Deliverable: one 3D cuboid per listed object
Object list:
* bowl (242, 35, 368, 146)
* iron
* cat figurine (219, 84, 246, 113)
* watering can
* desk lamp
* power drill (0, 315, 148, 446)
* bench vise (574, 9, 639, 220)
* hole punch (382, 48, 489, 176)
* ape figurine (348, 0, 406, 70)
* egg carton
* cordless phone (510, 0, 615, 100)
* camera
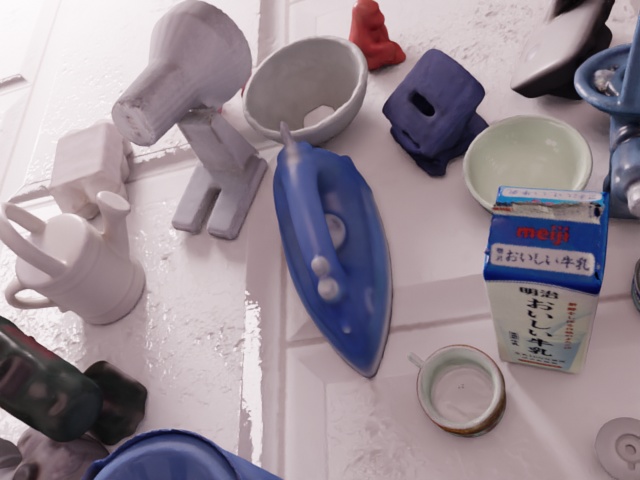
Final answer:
[{"bbox_3d":[-0.011,-0.180,0.741,0.167,0.075,0.167,-10,59,16],"label":"bowl"},{"bbox_3d":[0.005,0.002,0.589,0.118,0.142,0.258,-21,56,9],"label":"iron"},{"bbox_3d":[-0.166,-0.232,0.806,0.128,0.118,0.067,-31,55,2],"label":"cat figurine"},{"bbox_3d":[-0.297,0.013,0.669,0.100,0.194,0.173,24,73,31],"label":"watering can"},{"bbox_3d":[-0.147,-0.141,0.687,0.117,0.214,0.203,7,65,25],"label":"desk lamp"},{"bbox_3d":[-0.284,0.139,0.583,0.228,0.209,0.076,19,70,29],"label":"power drill"},{"bbox_3d":[0.300,-0.130,0.501,0.121,0.220,0.207,-14,58,14],"label":"bench vise"},{"bbox_3d":[0.130,-0.146,0.656,0.101,0.091,0.108,-35,55,-1],"label":"hole punch"},{"bbox_3d":[0.068,-0.276,0.754,0.076,0.092,0.078,-3,61,20],"label":"ape figurine"},{"bbox_3d":[-0.326,-0.104,0.824,0.107,0.070,0.150,-17,57,12],"label":"egg carton"},{"bbox_3d":[0.259,-0.254,0.610,0.093,0.185,0.148,14,68,28],"label":"cordless phone"},{"bbox_3d":[-0.324,0.250,0.601,0.136,0.101,0.143,25,73,31],"label":"camera"}]
